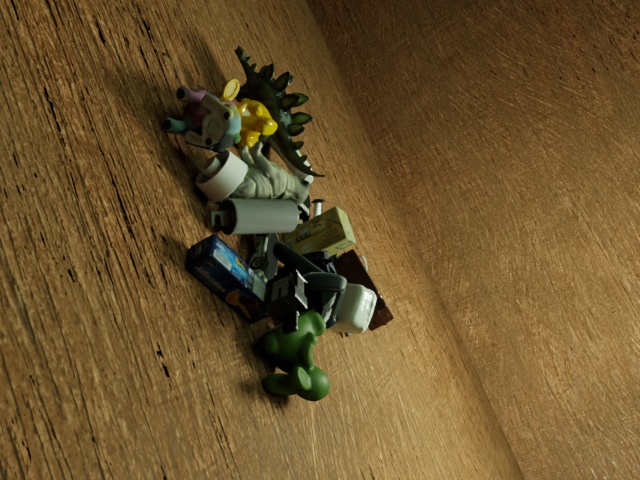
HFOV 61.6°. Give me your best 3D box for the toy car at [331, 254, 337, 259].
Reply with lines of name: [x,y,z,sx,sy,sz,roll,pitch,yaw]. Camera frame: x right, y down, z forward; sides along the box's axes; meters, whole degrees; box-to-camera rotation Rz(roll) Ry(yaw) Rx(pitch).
toy car: [0.006,0.001,1.505,0.103,0.161,0.109,3,57,-17]

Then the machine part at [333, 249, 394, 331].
machine part: [0.116,0.142,1.492,0.201,0.087,0.200,62,4,28]

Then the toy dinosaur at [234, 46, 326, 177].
toy dinosaur: [-0.128,-0.345,1.472,0.105,0.199,0.471,5,59,-65]

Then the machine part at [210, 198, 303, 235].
machine part: [-0.132,-0.052,1.163,0.243,0.079,0.079,-2,65,-41]

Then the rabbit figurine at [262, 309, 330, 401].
rabbit figurine: [-0.035,0.243,1.060,0.170,0.121,0.159,61,25,1]

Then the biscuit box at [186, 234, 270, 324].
biscuit box: [-0.165,0.077,1.022,0.202,0.063,0.059,49,24,-36]

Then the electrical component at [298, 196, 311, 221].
electrical component: [-0.077,-0.122,1.530,0.114,0.058,0.134,49,23,-42]

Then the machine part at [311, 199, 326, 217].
machine part: [-0.005,-0.056,1.606,0.084,0.039,0.138,-44,137,-64]

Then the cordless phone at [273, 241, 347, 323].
cordless phone: [-0.039,0.094,1.160,0.184,0.146,0.089,37,56,18]

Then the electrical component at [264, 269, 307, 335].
electrical component: [-0.066,0.120,1.025,0.047,0.075,0.119,52,27,-33]

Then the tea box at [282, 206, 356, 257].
tea box: [-0.003,-0.004,1.396,0.068,0.170,0.098,28,41,-61]

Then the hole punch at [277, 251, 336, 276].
hole punch: [-0.023,0.078,1.308,0.092,0.142,0.115,-78,152,-59]

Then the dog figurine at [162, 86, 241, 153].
dog figurine: [-0.227,-0.261,1.174,0.192,0.108,0.219,25,15,11]

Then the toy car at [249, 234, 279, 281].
toy car: [-0.122,0.040,1.202,0.202,0.056,0.073,-88,153,-52]

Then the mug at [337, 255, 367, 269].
mug: [0.092,0.095,1.636,0.081,0.110,0.107,-46,122,-79]

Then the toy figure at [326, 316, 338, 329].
toy figure: [-0.015,0.133,1.244,0.154,0.058,0.064,59,8,-6]

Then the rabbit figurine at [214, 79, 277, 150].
rabbit figurine: [-0.211,-0.319,1.350,0.173,0.122,0.162,-10,82,-51]

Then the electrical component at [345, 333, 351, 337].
electrical component: [0.070,0.214,1.509,0.078,0.045,0.102,-27,88,-43]

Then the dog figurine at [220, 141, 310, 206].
dog figurine: [-0.125,-0.109,1.231,0.190,0.172,0.121,42,-10,-27]
